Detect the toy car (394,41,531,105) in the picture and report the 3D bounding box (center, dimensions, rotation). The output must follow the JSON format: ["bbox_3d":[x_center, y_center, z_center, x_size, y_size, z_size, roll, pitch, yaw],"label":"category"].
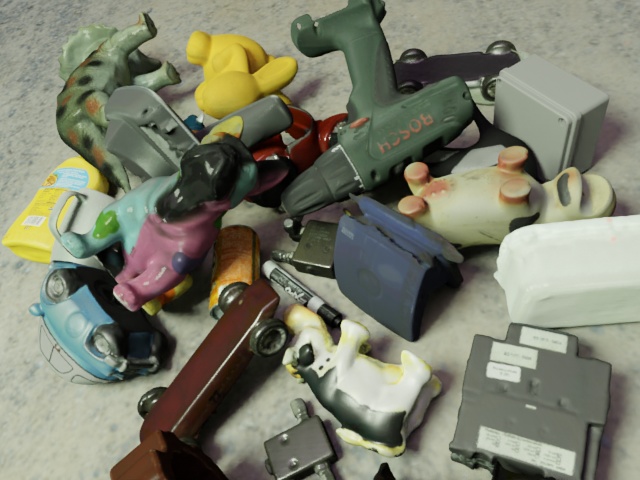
[{"bbox_3d":[0.182,-0.218,0.722,0.202,0.056,0.073,1,61,19],"label":"toy car"}]

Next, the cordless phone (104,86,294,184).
[{"bbox_3d":[-0.134,-0.132,0.610,0.184,0.146,0.089,-24,45,14],"label":"cordless phone"}]

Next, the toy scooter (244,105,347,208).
[{"bbox_3d":[-0.045,-0.125,0.708,0.184,0.075,0.135,-35,52,-13],"label":"toy scooter"}]

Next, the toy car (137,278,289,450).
[{"bbox_3d":[-0.103,0.130,0.524,0.202,0.053,0.089,-53,39,-1],"label":"toy car"}]

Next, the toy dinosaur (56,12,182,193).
[{"bbox_3d":[-0.317,-0.200,0.784,0.192,0.131,0.405,-16,46,18],"label":"toy dinosaur"}]

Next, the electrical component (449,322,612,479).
[{"bbox_3d":[0.180,0.137,0.457,0.115,0.058,0.134,12,58,22],"label":"electrical component"}]

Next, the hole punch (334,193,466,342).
[{"bbox_3d":[0.070,0.028,0.539,0.092,0.115,0.142,-47,55,-9],"label":"hole punch"}]

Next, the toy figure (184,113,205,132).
[{"bbox_3d":[-0.186,-0.116,0.754,0.064,0.057,0.154,-2,49,8],"label":"toy figure"}]

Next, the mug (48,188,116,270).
[{"bbox_3d":[-0.296,-0.006,0.680,0.081,0.109,0.107,14,73,19],"label":"mug"}]

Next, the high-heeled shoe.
[{"bbox_3d":[0.120,-0.065,0.637,0.249,0.086,0.145,-26,82,19],"label":"high-heeled shoe"}]

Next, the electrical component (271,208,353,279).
[{"bbox_3d":[0.000,-0.001,0.620,0.102,0.045,0.078,16,59,26],"label":"electrical component"}]

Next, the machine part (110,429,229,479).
[{"bbox_3d":[-0.090,0.229,0.401,0.056,0.179,0.180,-36,53,-8],"label":"machine part"}]

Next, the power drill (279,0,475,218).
[{"bbox_3d":[0.034,-0.153,0.589,0.232,0.086,0.207,-22,69,6],"label":"power drill"}]

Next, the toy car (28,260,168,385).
[{"bbox_3d":[-0.251,0.103,0.593,0.103,0.109,0.162,-49,65,8],"label":"toy car"}]

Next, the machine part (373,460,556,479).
[{"bbox_3d":[0.110,0.203,0.416,0.139,0.084,0.039,-2,29,25],"label":"machine part"}]

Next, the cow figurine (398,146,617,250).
[{"bbox_3d":[0.189,-0.027,0.540,0.195,0.127,0.085,-7,53,22],"label":"cow figurine"}]

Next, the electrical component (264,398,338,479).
[{"bbox_3d":[-0.020,0.195,0.495,0.063,0.021,0.094,-25,52,-2],"label":"electrical component"}]

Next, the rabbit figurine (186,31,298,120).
[{"bbox_3d":[-0.115,-0.215,0.770,0.162,0.121,0.173,6,33,-6],"label":"rabbit figurine"}]

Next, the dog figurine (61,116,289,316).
[{"bbox_3d":[-0.138,-0.028,0.570,0.219,0.191,0.108,-42,85,-8],"label":"dog figurine"}]

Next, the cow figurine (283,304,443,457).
[{"bbox_3d":[0.020,0.128,0.508,0.168,0.068,0.098,22,70,30],"label":"cow figurine"}]
